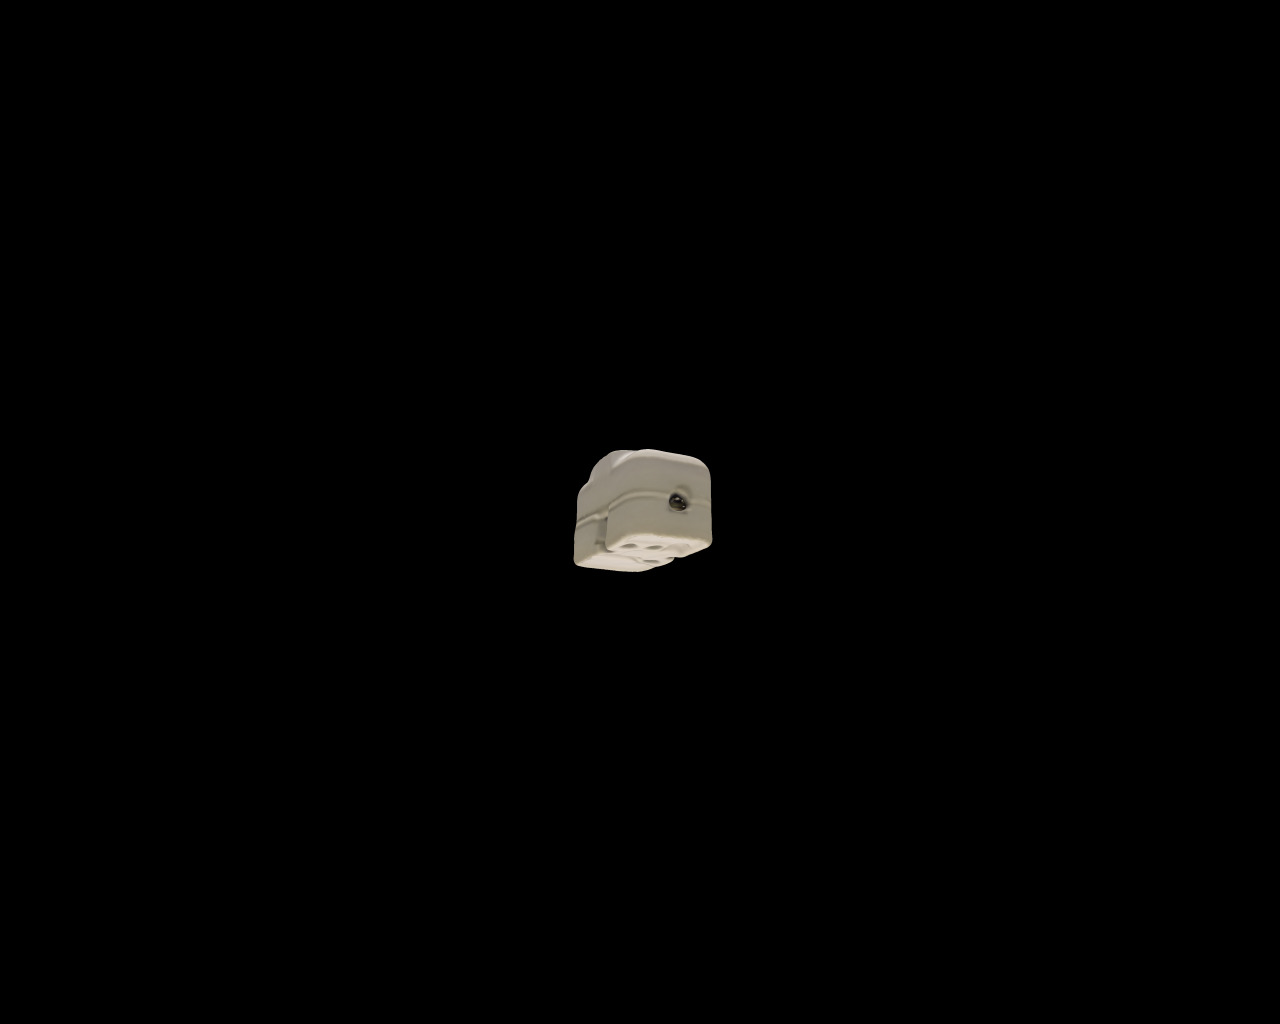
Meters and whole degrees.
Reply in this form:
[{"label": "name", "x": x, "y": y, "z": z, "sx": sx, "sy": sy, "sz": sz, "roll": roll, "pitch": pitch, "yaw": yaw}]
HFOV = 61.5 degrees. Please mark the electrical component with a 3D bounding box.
[{"label": "electrical component", "x": 0.001, "y": -0.003, "z": 0.650, "sx": 0.054, "sy": 0.059, "sz": 0.095, "roll": 8, "pitch": -18, "yaw": -27}]
